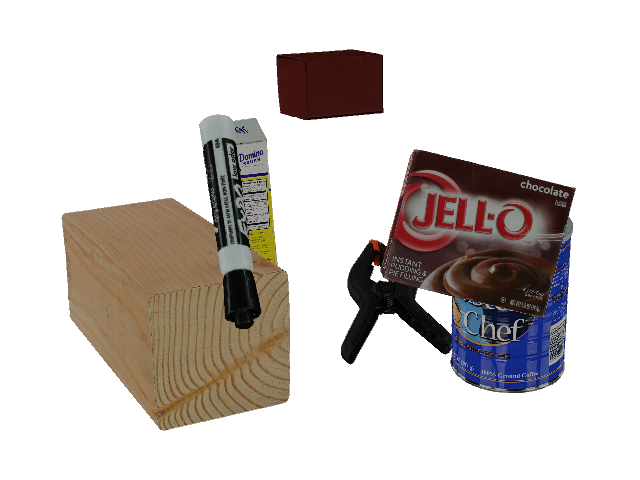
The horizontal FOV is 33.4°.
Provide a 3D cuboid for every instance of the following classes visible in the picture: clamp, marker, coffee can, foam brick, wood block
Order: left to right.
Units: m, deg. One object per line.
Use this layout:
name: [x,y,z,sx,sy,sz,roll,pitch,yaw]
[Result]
wood block: [-0.105,0.041,0.731,0.090,0.090,0.206,-9,19,-26]
marker: [-0.047,-0.011,0.560,0.020,0.121,0.020,-8,-25,-4]
foam brick: [0.009,-0.133,0.911,0.078,0.051,0.053,-9,18,-27]
clamp: [0.083,0.068,1.187,0.120,0.171,0.039,5,-43,-3]
coffee can: [0.166,0.048,0.938,0.103,0.140,0.103,-2,24,1]

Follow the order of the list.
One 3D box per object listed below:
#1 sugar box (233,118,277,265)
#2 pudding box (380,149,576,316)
sugar box: [-0.085,-0.053,1.317,0.048,0.176,0.093,-10,24,-8]
pudding box: [0.106,-0.005,0.722,0.113,0.090,0.039,14,2,0]
